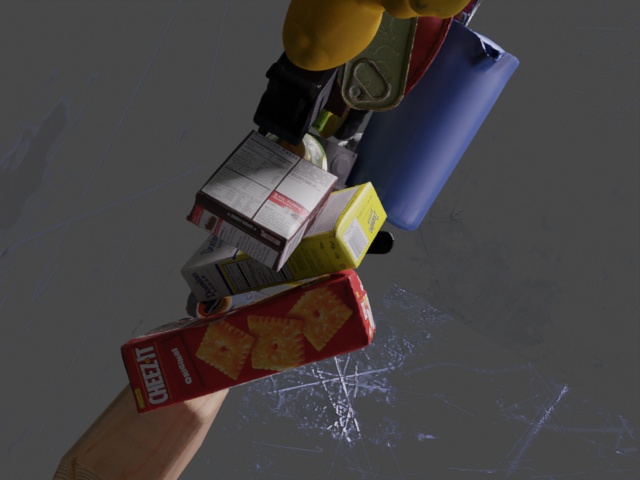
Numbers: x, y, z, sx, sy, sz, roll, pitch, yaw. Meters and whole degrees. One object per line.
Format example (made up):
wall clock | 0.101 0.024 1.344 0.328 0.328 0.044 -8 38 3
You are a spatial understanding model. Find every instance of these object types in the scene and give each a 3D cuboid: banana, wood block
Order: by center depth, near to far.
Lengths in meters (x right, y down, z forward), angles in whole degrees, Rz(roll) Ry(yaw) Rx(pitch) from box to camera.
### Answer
wood block | -0.181 0.209 1.061 0.091 0.090 0.205 -62 175 29
banana | 0.011 -0.154 1.217 0.069 0.037 0.197 -55 177 4

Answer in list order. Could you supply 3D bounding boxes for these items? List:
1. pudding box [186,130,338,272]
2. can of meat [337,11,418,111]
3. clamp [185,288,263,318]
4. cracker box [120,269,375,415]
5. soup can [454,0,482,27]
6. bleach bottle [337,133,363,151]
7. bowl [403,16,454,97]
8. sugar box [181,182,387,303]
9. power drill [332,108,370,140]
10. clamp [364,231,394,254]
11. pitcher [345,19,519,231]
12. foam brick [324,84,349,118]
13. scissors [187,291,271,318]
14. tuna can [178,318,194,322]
pudding box | -0.047 -0.036 0.910 0.113 0.090 0.039 -54 172 -50
can of meat | 0.043 -0.177 0.950 0.084 0.057 0.102 -112 -152 -62
clamp | -0.091 0.025 1.226 0.209 0.036 0.165 -46 157 -61
cracker box | -0.060 0.089 0.995 0.214 0.072 0.164 -16 179 5
soup can | 0.151 -0.315 1.303 0.068 0.102 0.068 -59 176 -6
bleach bottle | 0.004 -0.057 1.453 0.251 0.068 0.102 -54 179 43
bowl | 0.073 -0.219 1.105 0.162 0.055 0.162 -48 -153 35
sugar box | -0.034 0.004 0.990 0.177 0.048 0.093 -16 -156 32
power drill | 0.079 -0.232 1.353 0.187 0.057 0.185 -56 175 -47
clamp | -0.007 0.001 1.132 0.172 0.120 0.039 0 -100 57
pitcher | 0.119 -0.140 1.275 0.243 0.145 0.149 -61 157 5
foam brick | 0.021 -0.171 1.052 0.051 0.053 0.078 -57 175 -35
scissors | -0.082 0.042 1.170 0.201 0.016 0.096 -12 117 -63
tuna can | -0.126 0.122 1.148 0.033 0.086 0.086 -59 177 -30
